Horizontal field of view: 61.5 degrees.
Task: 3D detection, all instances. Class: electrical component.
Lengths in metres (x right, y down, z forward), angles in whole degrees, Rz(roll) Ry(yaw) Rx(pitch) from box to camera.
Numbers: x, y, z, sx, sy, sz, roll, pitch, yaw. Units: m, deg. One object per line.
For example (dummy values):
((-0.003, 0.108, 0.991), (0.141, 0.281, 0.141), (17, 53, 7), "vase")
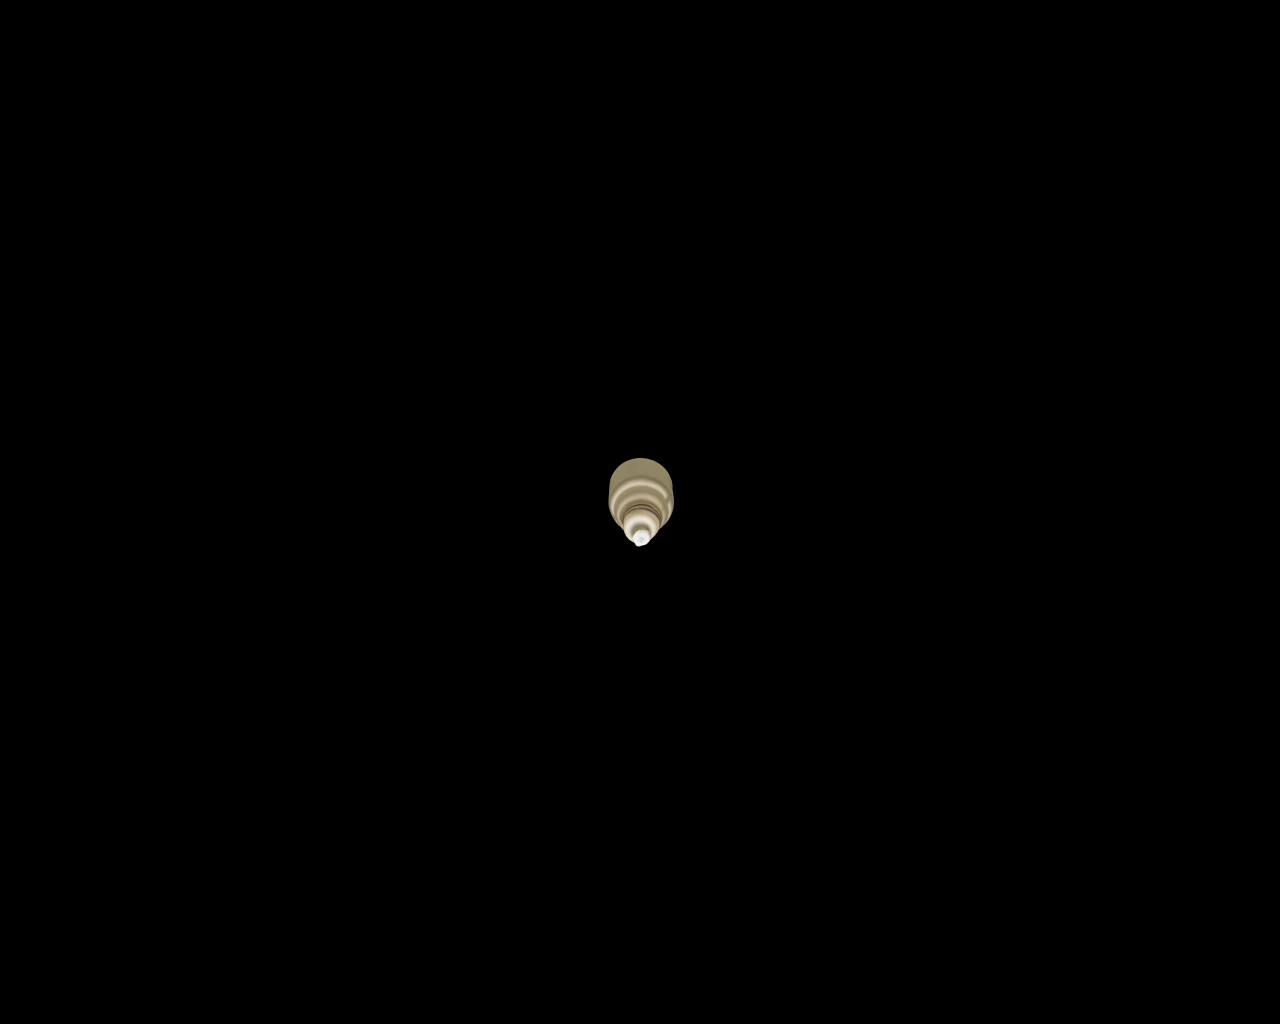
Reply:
((0.001, -0.003, 0.650), (0.040, 0.040, 0.078), (0, 28, 0), "electrical component")
